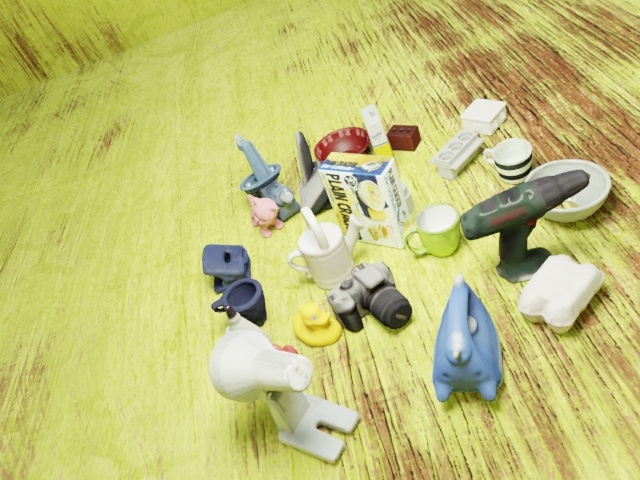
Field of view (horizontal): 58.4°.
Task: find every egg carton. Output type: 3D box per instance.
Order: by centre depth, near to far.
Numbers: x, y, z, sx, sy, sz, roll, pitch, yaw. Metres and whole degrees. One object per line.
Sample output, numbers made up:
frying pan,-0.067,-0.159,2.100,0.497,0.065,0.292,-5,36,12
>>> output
egg carton,0.429,0.093,1.024,0.107,0.070,0.150,24,59,41

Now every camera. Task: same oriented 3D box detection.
camera,0.104,0.118,1.125,0.143,0.101,0.136,-34,41,-12

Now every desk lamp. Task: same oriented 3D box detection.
desk lamp,-0.062,0.252,0.967,0.202,0.214,0.118,9,50,32

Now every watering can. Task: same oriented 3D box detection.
watering can,0.010,0.003,1.222,0.173,0.194,0.100,-40,43,-19

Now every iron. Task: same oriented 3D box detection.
iron,0.247,0.146,0.995,0.118,0.142,0.258,-7,43,19

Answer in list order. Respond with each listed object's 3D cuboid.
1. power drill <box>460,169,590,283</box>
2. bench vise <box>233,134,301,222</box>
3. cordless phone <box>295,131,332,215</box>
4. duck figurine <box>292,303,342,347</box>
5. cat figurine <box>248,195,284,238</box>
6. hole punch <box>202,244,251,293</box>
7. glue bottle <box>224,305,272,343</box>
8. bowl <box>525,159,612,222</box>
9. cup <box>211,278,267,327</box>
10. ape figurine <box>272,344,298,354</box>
power drill,0.383,-0.022,1.063,0.229,0.209,0.075,-15,41,9
bench vise,-0.133,-0.168,1.458,0.206,0.220,0.122,15,53,37
cordless phone,-0.030,-0.168,1.436,0.094,0.185,0.147,-21,40,3
duck figurine,-0.015,0.160,1.147,0.104,0.086,0.077,8,49,32
cat figurine,-0.144,-0.074,1.439,0.067,0.118,0.127,-35,41,-14
hole punch,-0.220,0.054,1.354,0.101,0.091,0.108,-18,40,6
glue bottle,-0.148,0.184,1.114,0.078,0.173,0.037,-26,40,-3
bowl,0.509,-0.090,1.183,0.167,0.075,0.167,-13,41,12
cup,-0.164,0.148,1.223,0.117,0.095,0.091,-20,40,4
ape figurine,-0.074,0.230,1.092,0.078,0.092,0.075,-39,42,-17
